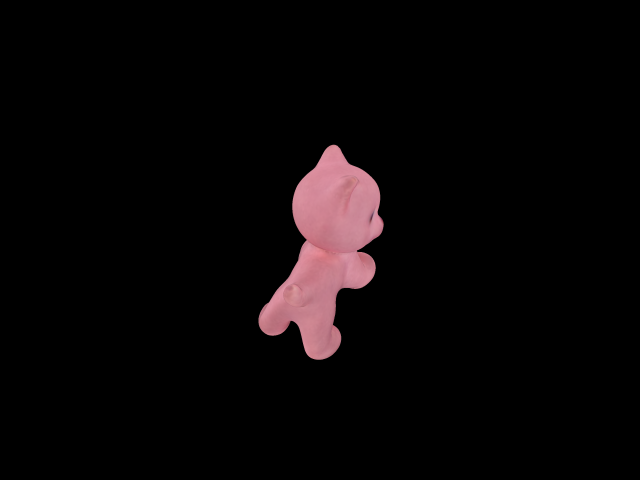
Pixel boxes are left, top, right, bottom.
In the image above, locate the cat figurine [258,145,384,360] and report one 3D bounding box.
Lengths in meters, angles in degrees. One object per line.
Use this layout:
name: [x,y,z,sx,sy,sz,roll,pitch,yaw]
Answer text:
cat figurine: [0.004,0.001,0.400,0.067,0.118,0.128,20,59,13]
